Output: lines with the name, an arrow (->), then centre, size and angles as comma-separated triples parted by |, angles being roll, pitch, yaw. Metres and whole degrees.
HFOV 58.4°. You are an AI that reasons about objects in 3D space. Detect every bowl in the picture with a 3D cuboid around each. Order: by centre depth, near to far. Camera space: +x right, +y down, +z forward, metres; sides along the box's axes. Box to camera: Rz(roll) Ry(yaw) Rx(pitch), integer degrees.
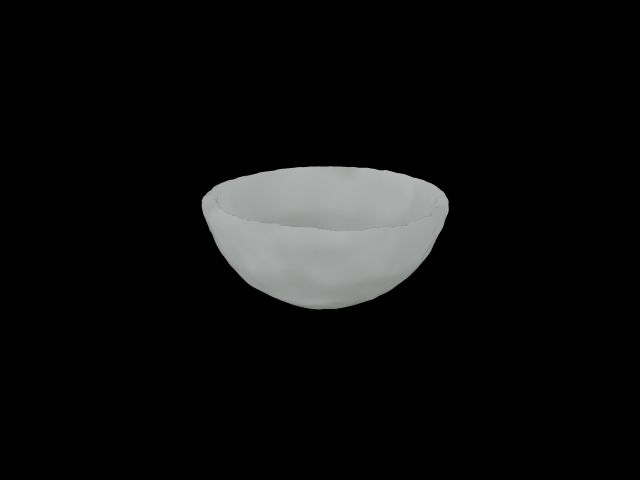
bowl -> 0.004, 0.001, 0.400 | 0.167, 0.075, 0.167 | 0, 20, 0
